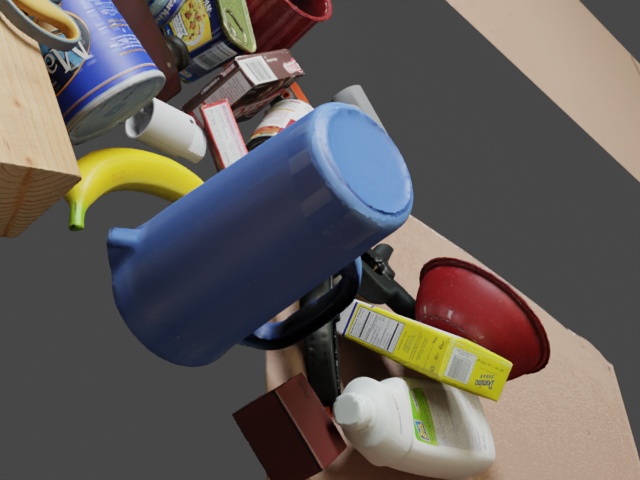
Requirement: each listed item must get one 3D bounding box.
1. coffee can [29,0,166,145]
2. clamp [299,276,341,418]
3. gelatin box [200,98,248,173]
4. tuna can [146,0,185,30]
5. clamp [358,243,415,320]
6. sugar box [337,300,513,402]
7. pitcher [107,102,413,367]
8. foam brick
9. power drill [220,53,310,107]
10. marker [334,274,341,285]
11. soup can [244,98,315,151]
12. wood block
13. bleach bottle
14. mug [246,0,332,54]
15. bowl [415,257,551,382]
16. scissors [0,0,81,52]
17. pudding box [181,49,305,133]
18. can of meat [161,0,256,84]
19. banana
[{"bbox_3d":[-0.213,-0.167,0.912,0.140,0.103,0.102,55,29,1],"label":"coffee can"},{"bbox_3d":[0.000,0.060,1.006,0.164,0.036,0.210,33,52,-84],"label":"clamp"},{"bbox_3d":[-0.088,-0.082,1.045,0.073,0.030,0.089,92,-23,-68],"label":"gelatin box"},{"bbox_3d":[-0.169,-0.258,1.088,0.033,0.086,0.086,25,41,-39],"label":"tuna can"},{"bbox_3d":[0.067,0.047,1.141,0.120,0.039,0.171,53,17,21],"label":"clamp"},{"bbox_3d":[0.088,0.101,1.030,0.093,0.177,0.048,27,82,-40],"label":"sugar box"},{"bbox_3d":[-0.038,0.001,0.850,0.148,0.243,0.145,-11,72,-53],"label":"pitcher"},{"bbox_3d":[-0.025,0.162,0.903,0.078,0.051,0.052,58,28,5],"label":"foam brick"},{"bbox_3d":[-0.034,-0.187,1.245,0.187,0.057,0.184,51,33,-2],"label":"power drill"},{"bbox_3d":[-0.007,0.001,1.126,0.121,0.020,0.020,55,29,-1],"label":"marker"},{"bbox_3d":[-0.040,-0.101,1.133,0.068,0.069,0.102,47,31,-13],"label":"soup can"},{"bbox_3d":[-0.264,-0.115,0.797,0.090,0.091,0.206,8,53,-53],"label":"wood block"},{"bbox_3d":[0.082,0.167,0.998,0.250,0.068,0.102,27,39,-56],"label":"bleach bottle"},{"bbox_3d":[-0.044,-0.257,1.169,0.093,0.082,0.117,44,35,-12],"label":"mug"},{"bbox_3d":[0.152,0.095,1.090,0.055,0.162,0.162,-44,100,-26],"label":"bowl"},{"bbox_3d":[-0.260,-0.213,0.791,0.201,0.016,0.096,36,32,-32],"label":"scissors"},{"bbox_3d":[-0.079,-0.155,1.110,0.039,0.090,0.113,56,30,5],"label":"pudding box"},{"bbox_3d":[-0.122,-0.224,1.110,0.057,0.084,0.102,25,46,-56],"label":"can of meat"},{"bbox_3d":[-0.163,-0.048,0.936,0.197,0.037,0.069,-13,88,-57],"label":"banana"}]
